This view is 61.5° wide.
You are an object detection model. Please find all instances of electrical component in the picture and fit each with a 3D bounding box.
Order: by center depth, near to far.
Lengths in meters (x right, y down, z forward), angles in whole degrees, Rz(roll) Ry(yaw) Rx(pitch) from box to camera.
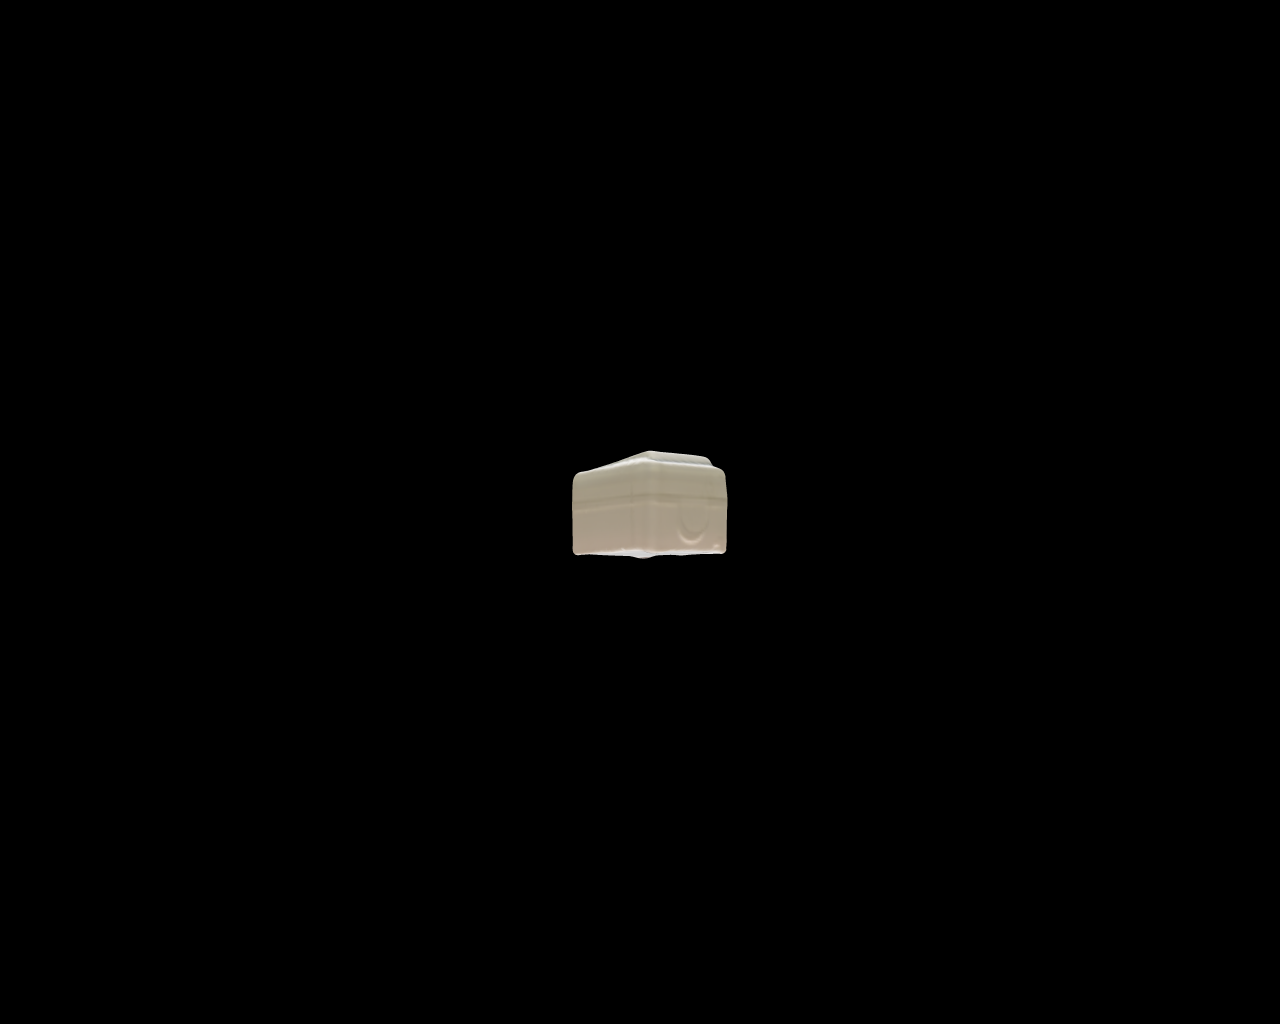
[{"bbox_3d":[0.001,-0.003,0.650,0.062,0.061,0.096,4,-6,-39],"label":"electrical component"}]
